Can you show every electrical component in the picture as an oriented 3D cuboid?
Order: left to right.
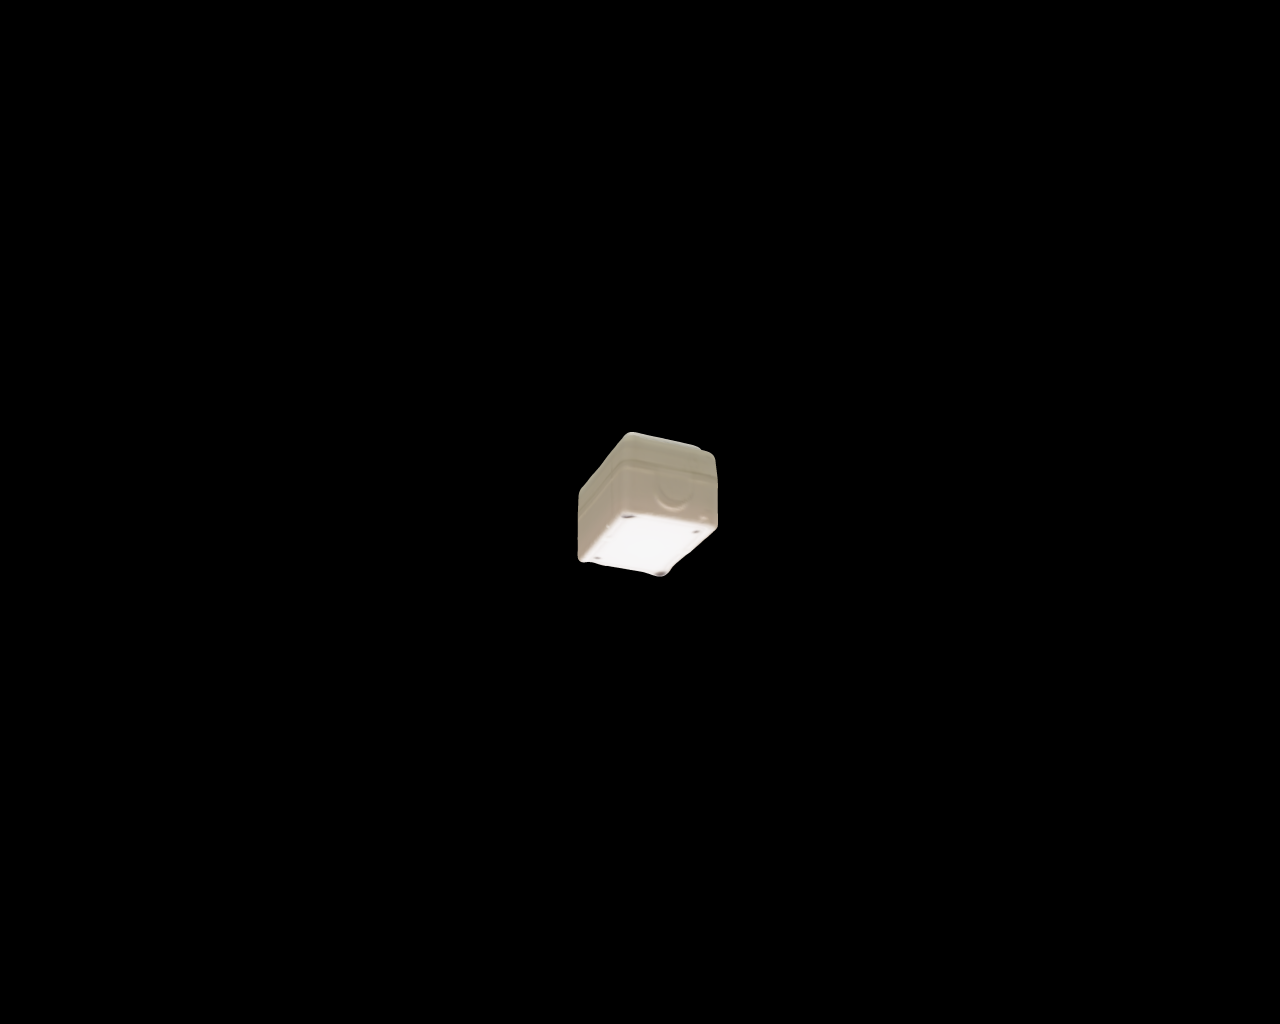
[{"bbox_3d":[0.001,-0.003,0.650,0.062,0.061,0.096,11,-29,-21],"label":"electrical component"}]
